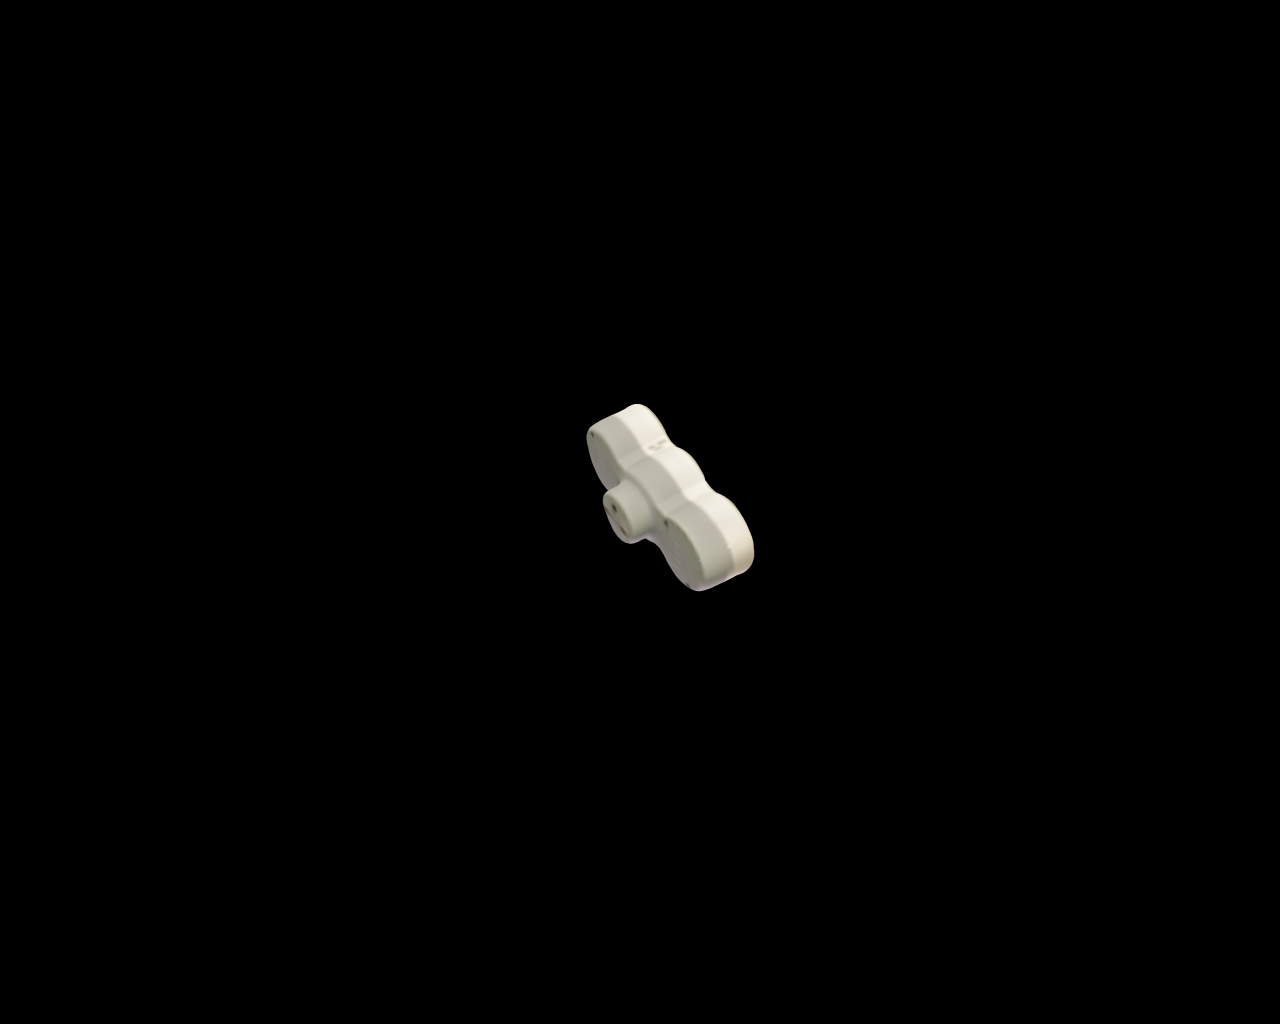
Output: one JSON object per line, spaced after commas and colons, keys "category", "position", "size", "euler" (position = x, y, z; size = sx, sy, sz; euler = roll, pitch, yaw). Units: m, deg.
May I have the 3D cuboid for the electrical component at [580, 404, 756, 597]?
{"category": "electrical component", "position": [0.001, -0.003, 0.650], "size": [0.074, 0.138, 0.052], "euler": [-25, -36, -20]}
